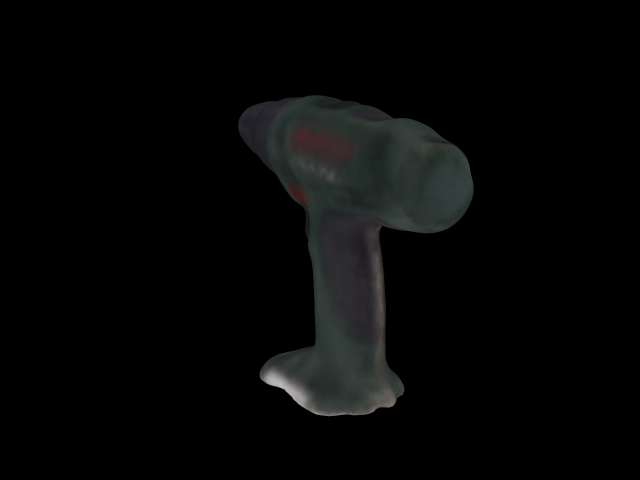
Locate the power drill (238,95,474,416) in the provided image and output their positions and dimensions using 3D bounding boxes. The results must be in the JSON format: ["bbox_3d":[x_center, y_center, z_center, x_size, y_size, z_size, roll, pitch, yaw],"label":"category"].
[{"bbox_3d":[0.004,0.001,0.400,0.076,0.208,0.228,-5,8,-35],"label":"power drill"}]
